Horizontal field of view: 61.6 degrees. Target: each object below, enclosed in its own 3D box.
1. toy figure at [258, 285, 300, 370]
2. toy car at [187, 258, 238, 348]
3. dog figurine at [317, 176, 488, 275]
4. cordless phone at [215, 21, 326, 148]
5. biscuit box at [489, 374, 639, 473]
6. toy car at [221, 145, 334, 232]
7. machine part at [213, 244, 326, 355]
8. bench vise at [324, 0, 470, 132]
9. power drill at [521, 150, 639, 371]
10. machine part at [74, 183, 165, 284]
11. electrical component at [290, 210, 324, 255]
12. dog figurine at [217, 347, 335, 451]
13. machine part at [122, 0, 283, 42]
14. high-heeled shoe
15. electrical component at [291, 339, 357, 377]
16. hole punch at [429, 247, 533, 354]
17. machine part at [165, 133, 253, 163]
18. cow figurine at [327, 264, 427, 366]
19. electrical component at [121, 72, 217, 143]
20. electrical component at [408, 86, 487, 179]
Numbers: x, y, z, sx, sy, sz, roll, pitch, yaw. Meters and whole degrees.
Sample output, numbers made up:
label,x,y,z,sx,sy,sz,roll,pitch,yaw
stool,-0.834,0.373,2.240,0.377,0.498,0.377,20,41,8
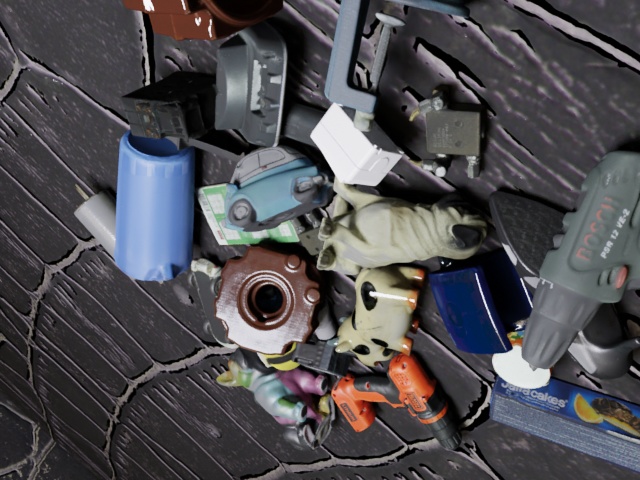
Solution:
label,x,y,z,sx,sy,sz,roll,pitch,yaw
toy figure,-0.077,0.149,0.926,0.089,0.082,0.179,12,126,31
toy car,-0.190,0.119,1.002,0.074,0.056,0.201,15,128,34
dog figurine,0.101,0.001,0.686,0.191,0.121,0.172,14,165,5
cordless phone,-0.030,-0.175,0.661,0.184,0.089,0.146,19,132,8
biscuit box,0.332,0.232,0.713,0.203,0.059,0.062,14,131,26
toy car,-0.064,-0.076,0.726,0.162,0.109,0.103,-24,82,19
machine part,-0.079,0.092,0.833,0.179,0.056,0.179,0,92,11
bench vise,0.045,-0.228,0.512,0.224,0.129,0.240,15,116,7
power drill,0.322,0.041,0.512,0.208,0.086,0.231,15,96,20
machine part,-0.381,-0.009,1.023,0.243,0.079,0.079,50,136,-9
electrical component,-0.002,-0.002,0.796,0.063,0.021,0.094,-20,114,43
dog figurine,-0.089,0.290,1.029,0.219,0.108,0.191,14,132,32
machine part,-0.103,-0.306,0.508,0.087,0.201,0.201,17,130,22
high-heeled shoe,0.276,0.054,0.633,0.249,0.086,0.145,54,172,16
electrical component,0.022,0.198,0.897,0.119,0.047,0.074,8,162,30
hole punch,0.190,0.079,0.657,0.116,0.092,0.142,-23,90,45
machine part,-0.162,-0.139,0.778,0.139,0.084,0.039,24,109,8
cow figurine,0.080,0.115,0.786,0.127,0.085,0.194,16,133,17
electrical component,-0.198,-0.184,0.732,0.134,0.115,0.058,12,126,26
electrical component,0.141,-0.116,0.593,0.078,0.045,0.102,17,131,27
